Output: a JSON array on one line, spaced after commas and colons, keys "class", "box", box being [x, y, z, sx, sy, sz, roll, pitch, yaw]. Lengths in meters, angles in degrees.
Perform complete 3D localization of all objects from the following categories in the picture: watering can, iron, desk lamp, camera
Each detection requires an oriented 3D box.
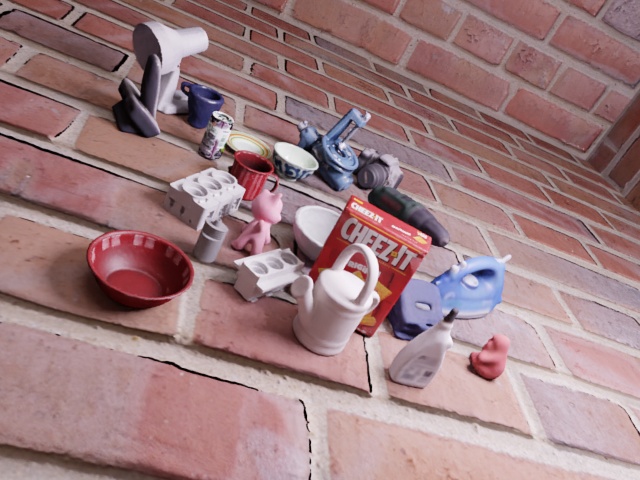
[{"class": "watering can", "box": [0.031, 0.093, 0.950, 0.100, 0.194, 0.173, 42, 31, 24]}, {"class": "iron", "box": [0.323, 0.089, 1.269, 0.259, 0.141, 0.118, -1, 40, -42]}, {"class": "desk lamp", "box": [-0.369, -0.430, 1.418, 0.117, 0.213, 0.204, 40, 31, 21]}, {"class": "camera", "box": [0.154, -0.202, 1.632, 0.143, 0.100, 0.137, 40, 30, 19]}]

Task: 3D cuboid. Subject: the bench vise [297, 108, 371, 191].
[{"class": "bench vise", "box": [0.028, -0.263, 1.494, 0.207, 0.219, 0.122, 30, 29, 3]}]

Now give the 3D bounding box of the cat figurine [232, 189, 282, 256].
[{"class": "cat figurine", "box": [-0.112, -0.043, 1.122, 0.067, 0.117, 0.128, 25, 29, -6]}]

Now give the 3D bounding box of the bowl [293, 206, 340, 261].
[{"class": "bowl", "box": [0.011, 0.004, 1.200, 0.168, 0.074, 0.167, 22, 29, -13]}]

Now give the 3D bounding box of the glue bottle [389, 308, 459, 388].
[{"class": "glue bottle", "box": [0.188, 0.179, 0.971, 0.078, 0.173, 0.037, 18, 30, -19]}]

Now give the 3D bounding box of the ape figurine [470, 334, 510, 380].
[{"class": "ape figurine", "box": [0.338, 0.221, 1.121, 0.078, 0.092, 0.076, 0, 39, -41]}]

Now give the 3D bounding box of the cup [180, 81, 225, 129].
[{"class": "cup", "box": [-0.310, -0.338, 1.446, 0.117, 0.095, 0.092, 30, 29, 2]}]

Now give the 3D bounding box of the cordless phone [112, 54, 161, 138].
[{"class": "cordless phone", "box": [-0.392, -0.339, 1.281, 0.094, 0.185, 0.147, 2, 38, -39]}]

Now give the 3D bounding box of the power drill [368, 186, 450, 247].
[{"class": "power drill", "box": [0.154, 0.002, 1.191, 0.076, 0.208, 0.229, 4, 37, -37]}]

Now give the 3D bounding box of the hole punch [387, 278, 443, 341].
[{"class": "hole punch", "box": [0.193, 0.139, 1.127, 0.109, 0.091, 0.101, 12, 33, -28]}]
